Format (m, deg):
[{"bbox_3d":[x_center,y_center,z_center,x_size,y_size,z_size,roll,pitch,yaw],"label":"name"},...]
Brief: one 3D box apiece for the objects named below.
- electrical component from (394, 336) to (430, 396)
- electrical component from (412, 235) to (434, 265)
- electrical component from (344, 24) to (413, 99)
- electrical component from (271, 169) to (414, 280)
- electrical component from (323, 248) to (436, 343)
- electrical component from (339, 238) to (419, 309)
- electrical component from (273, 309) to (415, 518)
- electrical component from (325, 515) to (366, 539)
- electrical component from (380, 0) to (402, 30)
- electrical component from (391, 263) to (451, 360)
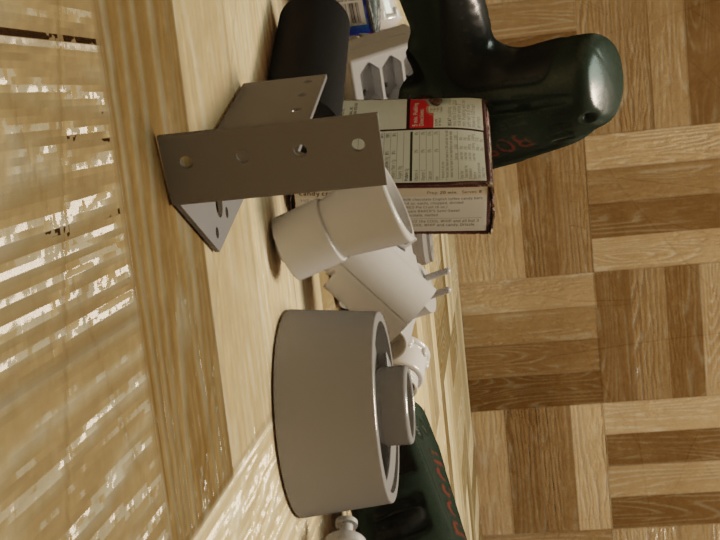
[{"bbox_3d":[0.031,0.086,0.872,0.048,0.048,0.062,77,18,-45],"label":"electrical component"},{"bbox_3d":[0.033,-0.025,0.910,0.045,0.055,0.045,-5,90,-82],"label":"electrical component"},{"bbox_3d":[0.008,-0.154,0.804,0.076,0.066,0.047,46,-28,52],"label":"electrical component"},{"bbox_3d":[-0.011,-0.022,0.539,0.044,0.065,0.044,62,12,-23],"label":"electrical component"},{"bbox_3d":[0.000,0.000,0.624,0.081,0.043,0.043,42,11,-1],"label":"electrical component"},{"bbox_3d":[0.009,-0.012,0.730,0.048,0.066,0.055,33,34,-35],"label":"electrical component"},{"bbox_3d":[-0.003,0.072,0.557,0.108,0.060,0.108,-5,90,-82],"label":"electrical component"},{"bbox_3d":[-0.008,0.160,0.539,0.078,0.040,0.040,-87,169,-45],"label":"electrical component"},{"bbox_3d":[0.006,-0.227,0.890,0.048,0.048,0.062,-51,128,-79],"label":"electrical component"},{"bbox_3d":[0.028,0.019,0.763,0.044,0.079,0.077,54,26,-38],"label":"electrical component"}]
